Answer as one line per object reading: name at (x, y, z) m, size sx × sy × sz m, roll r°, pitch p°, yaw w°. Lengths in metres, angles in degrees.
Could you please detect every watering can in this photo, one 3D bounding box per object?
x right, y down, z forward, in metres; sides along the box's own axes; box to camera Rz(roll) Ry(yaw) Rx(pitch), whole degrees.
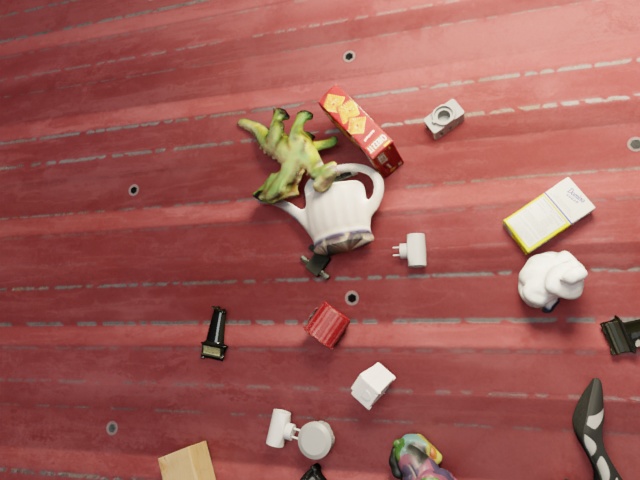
watering can at (0.004, -0.065, 1.301) m, size 0.346 × 0.227 × 0.103 m, roll -16°, pitch -19°, yaw 21°

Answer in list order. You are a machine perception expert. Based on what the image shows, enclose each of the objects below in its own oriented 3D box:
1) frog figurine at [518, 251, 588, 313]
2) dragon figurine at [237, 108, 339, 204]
frog figurine at (0.486, 0.082, 1.085) m, size 0.137 × 0.124 × 0.158 m, roll -40°, pitch -21°, yaw 5°
dragon figurine at (-0.106, -0.209, 1.336) m, size 0.411 × 0.246 × 0.120 m, roll 11°, pitch -23°, yaw 36°
